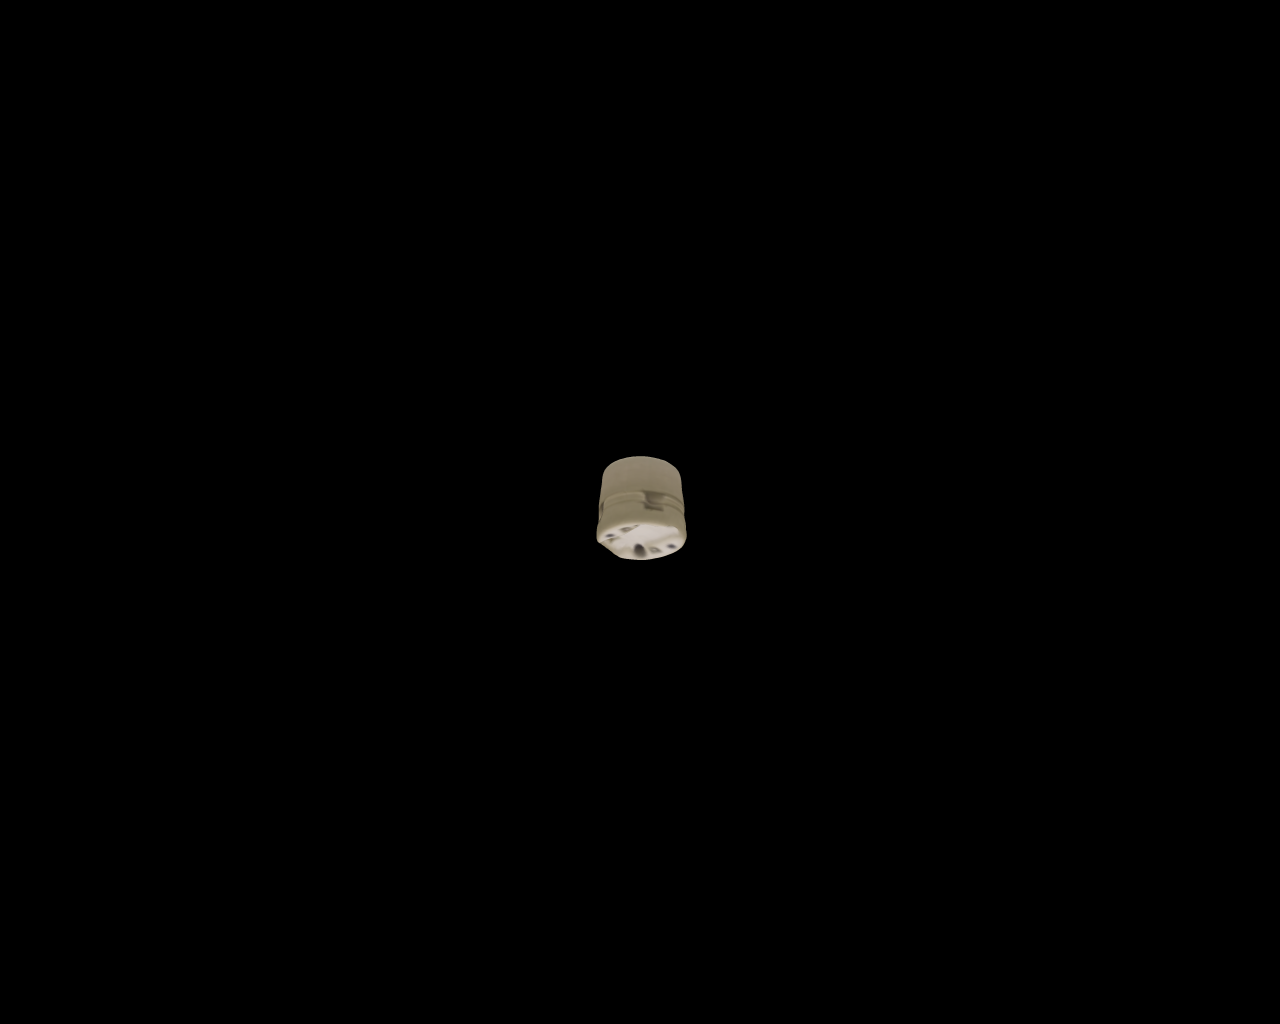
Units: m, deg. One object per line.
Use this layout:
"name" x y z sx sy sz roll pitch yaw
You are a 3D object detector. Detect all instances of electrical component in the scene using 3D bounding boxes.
"electrical component" 0.001 -0.003 0.650 0.055 0.047 0.055 0 -28 0
